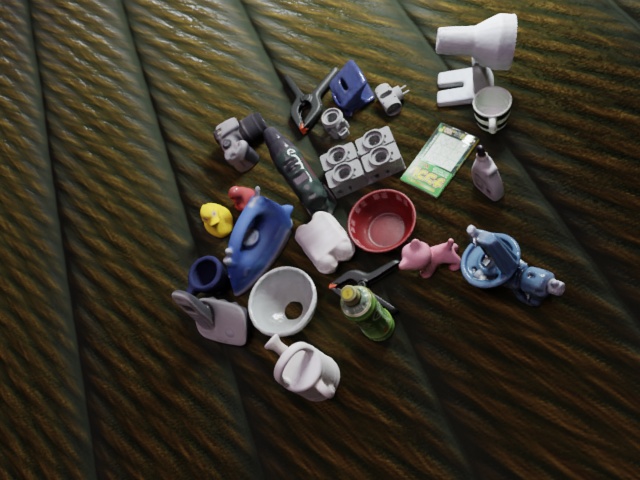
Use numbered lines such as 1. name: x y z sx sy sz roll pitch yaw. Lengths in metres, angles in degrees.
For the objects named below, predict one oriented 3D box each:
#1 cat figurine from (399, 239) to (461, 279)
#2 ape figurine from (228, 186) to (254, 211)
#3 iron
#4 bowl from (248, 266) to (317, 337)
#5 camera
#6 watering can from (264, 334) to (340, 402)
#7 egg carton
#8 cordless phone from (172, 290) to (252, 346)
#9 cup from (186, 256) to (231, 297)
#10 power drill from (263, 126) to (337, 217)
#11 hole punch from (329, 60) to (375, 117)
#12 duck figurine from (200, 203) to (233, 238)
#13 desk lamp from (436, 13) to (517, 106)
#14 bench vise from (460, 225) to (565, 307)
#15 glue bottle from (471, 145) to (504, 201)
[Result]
1. cat figurine: 0.229 0.030 1.214 0.127 0.118 0.067 -20 60 13
2. ape figurine: -0.205 -0.110 1.479 0.076 0.092 0.077 -24 59 11
3. iron: -0.171 0.001 1.382 0.118 0.142 0.258 18 74 29
4. bowl: -0.075 0.149 1.309 0.167 0.075 0.167 -9 63 19
5. camera: -0.208 -0.283 1.560 0.137 0.101 0.143 -31 58 6
6. watering can: -0.043 0.261 1.170 0.172 0.195 0.101 11 71 27
7. egg carton: 0.012 0.005 1.346 0.107 0.070 0.150 -39 57 1
8. cordless phone: -0.245 0.170 1.304 0.147 0.185 0.094 5 68 25
9. cup: -0.268 0.107 1.398 0.091 0.095 0.118 36 83 32
10. power drill: -0.042 -0.143 1.357 0.075 0.209 0.229 -36 57 3
11. hole punch: 0.077 -0.398 1.502 0.101 0.091 0.108 -30 58 7
12. duck figurine: -0.280 -0.063 1.491 0.077 0.086 0.104 -36 57 3
13. desk lamp: 0.355 -0.416 1.321 0.202 0.214 0.118 -3 65 21
14. bench vise: 0.361 0.035 1.096 0.206 0.220 0.121 5 68 25
15. glue bottle: 0.351 -0.150 1.218 0.037 0.174 0.078 -39 57 1
